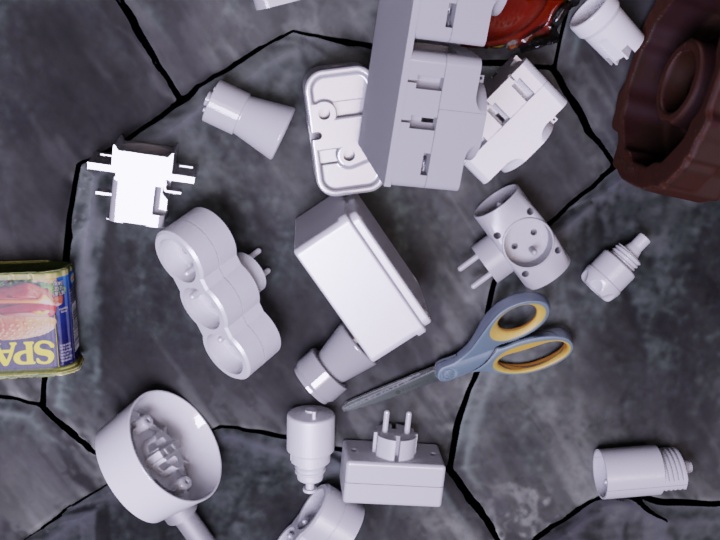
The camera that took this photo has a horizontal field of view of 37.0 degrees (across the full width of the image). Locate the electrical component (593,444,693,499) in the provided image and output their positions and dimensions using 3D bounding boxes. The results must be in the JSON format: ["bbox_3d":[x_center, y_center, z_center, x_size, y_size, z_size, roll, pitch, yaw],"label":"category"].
[{"bbox_3d":[0.248,0.174,0.935,0.081,0.043,0.043,-4,105,-4],"label":"electrical component"}]

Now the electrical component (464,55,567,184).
[{"bbox_3d":[0.113,-0.115,0.843,0.056,0.050,0.089,43,97,-14],"label":"electrical component"}]

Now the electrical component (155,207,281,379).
[{"bbox_3d":[-0.100,0.011,0.857,0.074,0.052,0.138,-40,118,-36],"label":"electrical component"}]

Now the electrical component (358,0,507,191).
[{"bbox_3d":[0.050,-0.158,0.726,0.060,0.105,0.186,4,111,-12],"label":"electrical component"}]

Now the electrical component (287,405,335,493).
[{"bbox_3d":[-0.042,0.150,0.904,0.040,0.040,0.078,0,105,-5],"label":"electrical component"}]

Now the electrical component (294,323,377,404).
[{"bbox_3d":[-0.020,0.077,0.885,0.055,0.045,0.045,-41,104,6],"label":"electrical component"}]

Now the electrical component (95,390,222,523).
[{"bbox_3d":[-0.163,0.151,0.867,0.064,0.099,0.099,-33,105,10],"label":"electrical component"}]

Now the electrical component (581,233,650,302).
[{"bbox_3d":[0.215,-0.005,0.889,0.035,0.035,0.061,43,95,-14],"label":"electrical component"}]

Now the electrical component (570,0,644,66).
[{"bbox_3d":[0.193,-0.187,0.837,0.046,0.040,0.040,41,98,-19],"label":"electrical component"}]

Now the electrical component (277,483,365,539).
[{"bbox_3d":[-0.037,0.257,0.926,0.074,0.052,0.138,34,99,-12],"label":"electrical component"}]

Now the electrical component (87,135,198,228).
[{"bbox_3d":[-0.169,-0.067,0.836,0.081,0.042,0.063,8,108,-6],"label":"electrical component"}]

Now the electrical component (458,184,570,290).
[{"bbox_3d":[0.117,-0.016,0.873,0.079,0.044,0.077,-37,105,6],"label":"electrical component"}]

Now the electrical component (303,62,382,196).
[{"bbox_3d":[-0.013,-0.110,0.829,0.054,0.059,0.095,-8,105,-3],"label":"electrical component"}]

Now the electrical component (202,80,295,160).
[{"bbox_3d":[-0.088,-0.119,0.830,0.065,0.044,0.044,25,101,-6],"label":"electrical component"}]

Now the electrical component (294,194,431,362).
[{"bbox_3d":[0.000,0.000,0.834,0.056,0.108,0.108,-33,105,7],"label":"electrical component"}]

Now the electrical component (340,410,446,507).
[{"bbox_3d":[0.028,0.154,0.908,0.083,0.047,0.075,4,104,-6],"label":"electrical component"}]

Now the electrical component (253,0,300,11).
[{"bbox_3d":[-0.031,-0.233,0.785,0.113,0.078,0.057,-15,108,-1],"label":"electrical component"}]
